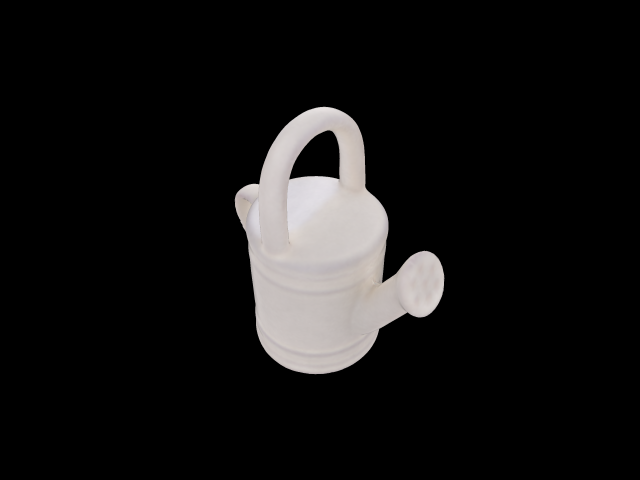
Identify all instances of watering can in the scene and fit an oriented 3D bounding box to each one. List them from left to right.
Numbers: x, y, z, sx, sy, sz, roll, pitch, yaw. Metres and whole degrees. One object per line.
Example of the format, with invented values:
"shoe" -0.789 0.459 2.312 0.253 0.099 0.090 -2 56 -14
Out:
"watering can" 0.005 0.000 0.401 0.172 0.194 0.101 14 45 15
